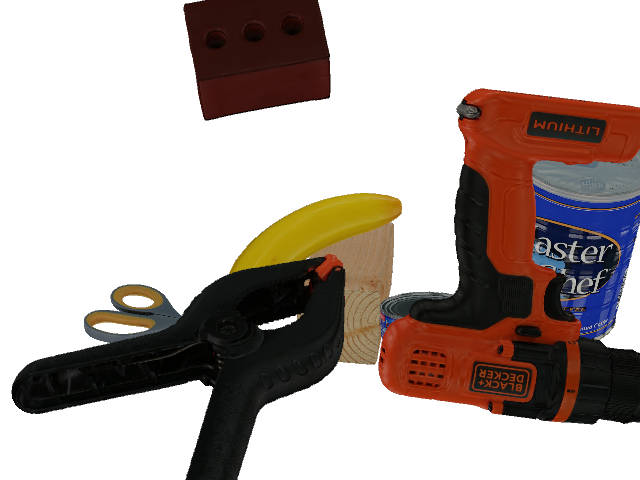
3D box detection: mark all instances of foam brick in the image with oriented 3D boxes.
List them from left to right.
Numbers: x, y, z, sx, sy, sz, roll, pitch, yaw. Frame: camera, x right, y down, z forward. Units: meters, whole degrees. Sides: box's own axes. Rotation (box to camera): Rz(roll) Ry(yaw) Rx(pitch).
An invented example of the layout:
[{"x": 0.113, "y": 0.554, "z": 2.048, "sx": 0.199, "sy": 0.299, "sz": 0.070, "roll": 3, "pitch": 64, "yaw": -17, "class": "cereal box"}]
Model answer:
[{"x": -0.036, "y": -0.110, "z": 0.621, "sx": 0.078, "sy": 0.053, "sz": 0.051, "roll": -11, "pitch": -18, "yaw": -2, "class": "foam brick"}]

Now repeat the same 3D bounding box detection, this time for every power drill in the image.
[{"x": 0.135, "y": 0.013, "z": 0.611, "sx": 0.184, "sy": 0.188, "sz": 0.057, "roll": 7, "pitch": 8, "yaw": -5, "class": "power drill"}]

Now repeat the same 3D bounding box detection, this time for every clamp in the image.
[{"x": -0.039, "y": 0.061, "z": 0.490, "sx": 0.171, "sy": 0.039, "sz": 0.120, "roll": -28, "pitch": 51, "yaw": -32, "class": "clamp"}]

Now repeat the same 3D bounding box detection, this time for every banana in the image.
[{"x": -0.016, "y": 0.012, "z": 0.838, "sx": 0.197, "sy": 0.069, "sz": 0.037, "roll": -45, "pitch": -7, "yaw": -31, "class": "banana"}]

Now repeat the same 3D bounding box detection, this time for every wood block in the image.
[{"x": 0.033, "y": 0.054, "z": 1.240, "sx": 0.091, "sy": 0.090, "sz": 0.206, "roll": 4, "pitch": 23, "yaw": 7, "class": "wood block"}]

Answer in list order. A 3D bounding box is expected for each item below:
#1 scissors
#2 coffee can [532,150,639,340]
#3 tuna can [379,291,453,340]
[{"x": -0.126, "y": 0.076, "z": 1.037, "sx": 0.201, "sy": 0.016, "sz": 0.096, "roll": 2, "pitch": 32, "yaw": -3, "class": "scissors"}, {"x": 0.193, "y": -0.004, "z": 0.833, "sx": 0.103, "sy": 0.140, "sz": 0.103, "roll": 2, "pitch": 34, "yaw": -2, "class": "coffee can"}, {"x": 0.099, "y": 0.076, "z": 1.000, "sx": 0.086, "sy": 0.034, "sz": 0.086, "roll": -2, "pitch": 14, "yaw": 0, "class": "tuna can"}]
